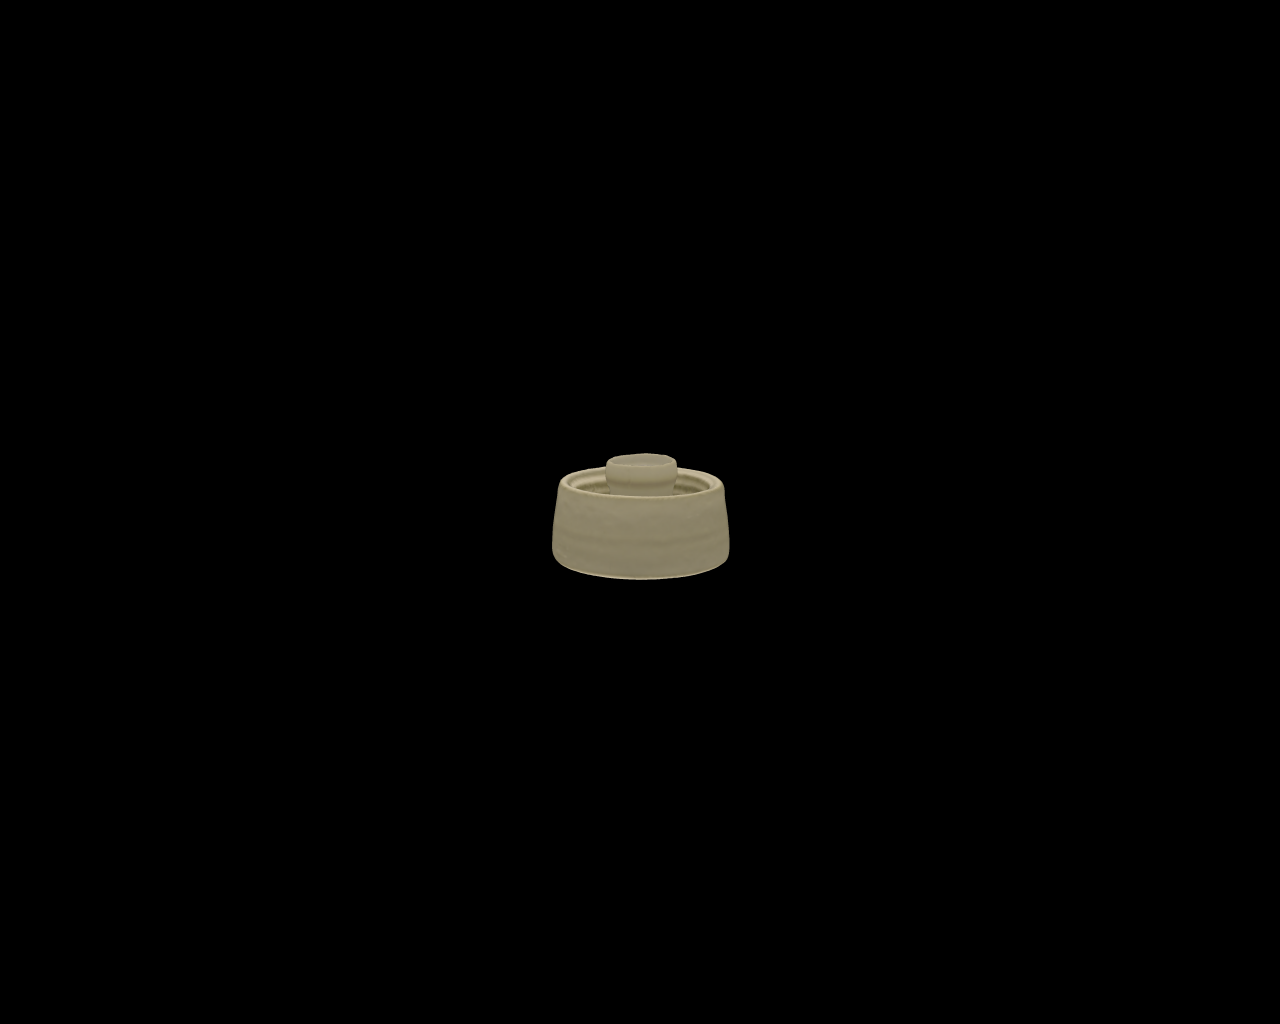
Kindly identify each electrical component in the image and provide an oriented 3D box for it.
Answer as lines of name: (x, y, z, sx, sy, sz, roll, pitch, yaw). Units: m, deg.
electrical component: (0.001, -0.003, 0.650, 0.108, 0.060, 0.108, 0, 13, 0)
